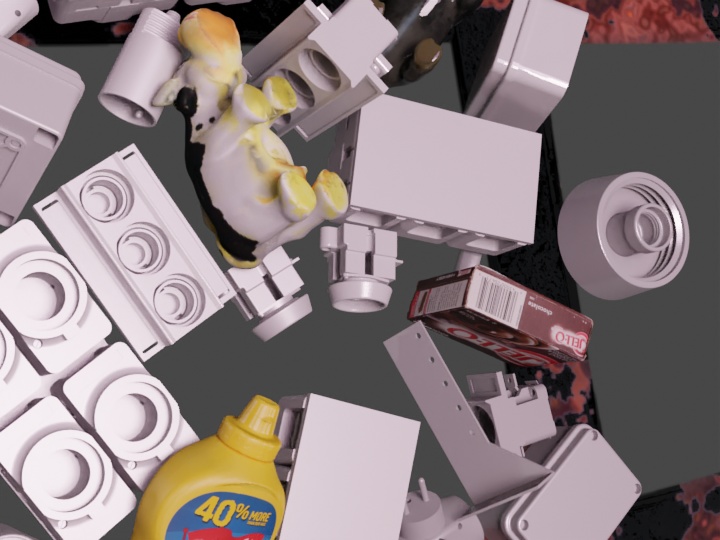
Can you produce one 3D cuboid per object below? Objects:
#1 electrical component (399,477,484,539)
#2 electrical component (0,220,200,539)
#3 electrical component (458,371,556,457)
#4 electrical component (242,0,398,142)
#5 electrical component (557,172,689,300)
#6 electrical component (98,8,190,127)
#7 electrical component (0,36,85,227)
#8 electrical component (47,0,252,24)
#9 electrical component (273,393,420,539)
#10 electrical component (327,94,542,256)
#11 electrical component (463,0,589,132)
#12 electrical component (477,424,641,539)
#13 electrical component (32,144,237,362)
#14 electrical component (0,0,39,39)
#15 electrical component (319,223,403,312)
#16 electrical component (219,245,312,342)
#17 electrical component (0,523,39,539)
[{"bbox_3d":[0.045,0.189,0.790,0.077,0.043,0.079,-28,117,-27],"label":"electrical component"},{"bbox_3d":[-0.200,0.074,0.685,0.105,0.060,0.186,-40,101,-25],"label":"electrical component"},{"bbox_3d":[0.117,0.117,0.845,0.064,0.042,0.081,-12,89,-29],"label":"electrical component"},{"bbox_3d":[-0.029,-0.146,0.766,0.078,0.121,0.063,47,63,-13],"label":"electrical component"},{"bbox_3d":[0.229,-0.031,0.910,0.108,0.060,0.108,4,80,-26],"label":"electrical component"},{"bbox_3d":[-0.146,-0.146,0.752,0.043,0.043,0.081,28,71,-20],"label":"electrical component"},{"bbox_3d":[-0.241,-0.092,0.657,0.109,0.109,0.056,25,48,-21],"label":"electrical component"},{"bbox_3d":[-0.135,-0.243,0.762,0.186,0.060,0.105,-16,90,-27],"label":"electrical component"},{"bbox_3d":[-0.024,0.170,0.757,0.089,0.062,0.150,18,75,-23],"label":"electrical component"},{"bbox_3d":[0.056,-0.071,0.823,0.150,0.062,0.089,11,77,-20],"label":"electrical component"},{"bbox_3d":[0.128,-0.158,0.847,0.057,0.113,0.078,20,74,-3],"label":"electrical component"},{"bbox_3d":[0.157,0.184,0.846,0.113,0.057,0.078,-45,103,-24],"label":"electrical component"},{"bbox_3d":[-0.152,-0.010,0.719,0.079,0.063,0.121,-38,100,-25],"label":"electrical component"},{"bbox_3d":[-0.265,-0.174,0.698,0.079,0.043,0.077,47,66,-13],"label":"electrical component"},{"bbox_3d":[0.000,0.000,0.803,0.066,0.048,0.055,9,71,-25],"label":"electrical component"},{"bbox_3d":[-0.066,0.017,0.768,0.066,0.048,0.055,-33,90,-26],"label":"electrical component"},{"bbox_3d":[-0.203,0.187,0.657,0.079,0.077,0.044,30,71,-20],"label":"electrical component"}]
